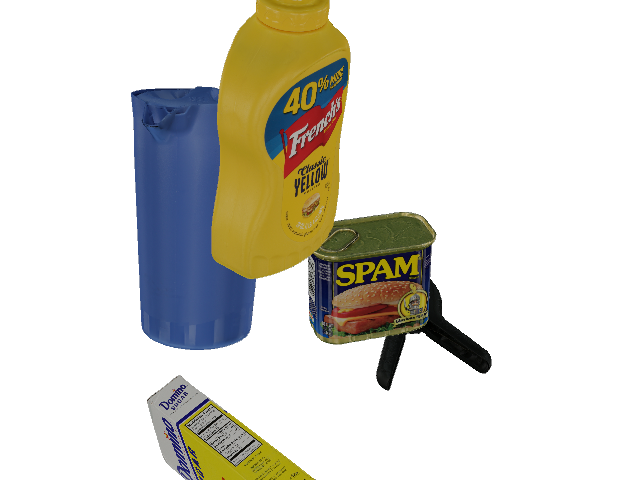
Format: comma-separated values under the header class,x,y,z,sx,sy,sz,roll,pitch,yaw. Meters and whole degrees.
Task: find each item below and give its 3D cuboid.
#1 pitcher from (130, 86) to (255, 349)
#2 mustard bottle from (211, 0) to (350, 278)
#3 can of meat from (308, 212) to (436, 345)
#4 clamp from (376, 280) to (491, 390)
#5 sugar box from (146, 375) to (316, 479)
class,x,y,z,sx,sy,sz,roll,pitch,yaw
pitcher,-0.111,-0.027,1.032,0.149,0.243,0.145,-2,15,-19
mustard bottle,-0.021,-0.075,0.635,0.058,0.192,0.096,28,42,28
can of meat,0.039,0.031,0.859,0.102,0.084,0.057,-8,29,-13
clamp,0.106,0.084,1.116,0.120,0.171,0.039,2,-44,-12
sugar box,-0.072,0.197,0.909,0.176,0.093,0.048,27,51,33
